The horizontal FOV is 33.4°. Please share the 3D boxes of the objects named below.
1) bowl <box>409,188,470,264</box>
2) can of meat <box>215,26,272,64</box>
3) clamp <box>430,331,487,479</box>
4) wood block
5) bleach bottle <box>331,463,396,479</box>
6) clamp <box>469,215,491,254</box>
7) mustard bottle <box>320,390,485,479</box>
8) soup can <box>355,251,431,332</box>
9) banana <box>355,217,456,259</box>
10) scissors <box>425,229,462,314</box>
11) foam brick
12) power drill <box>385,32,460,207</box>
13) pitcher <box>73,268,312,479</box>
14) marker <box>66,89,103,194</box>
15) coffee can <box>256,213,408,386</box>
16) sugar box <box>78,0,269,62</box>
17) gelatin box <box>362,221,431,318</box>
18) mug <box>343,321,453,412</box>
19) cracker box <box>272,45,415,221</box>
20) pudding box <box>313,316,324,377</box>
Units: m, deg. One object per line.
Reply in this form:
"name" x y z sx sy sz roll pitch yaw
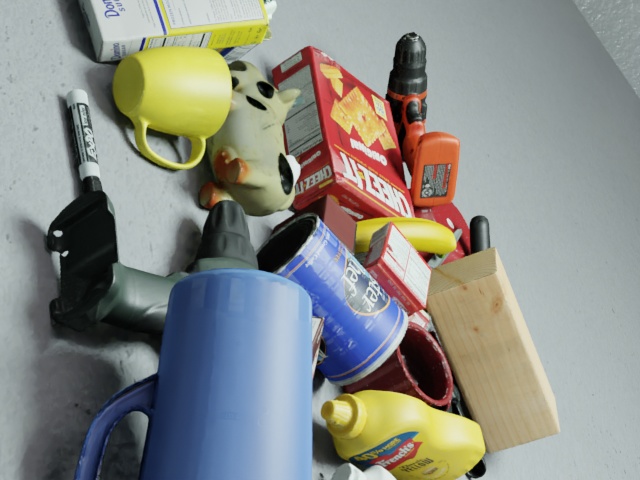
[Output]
"bowl" 0.149 -0.009 1.378 0.162 0.055 0.162 37 35 -32
"can of meat" -0.115 -0.239 1.164 0.057 0.084 0.102 -17 77 -60
"clamp" 0.133 0.177 1.185 0.120 0.039 0.171 44 24 -61
"wood block" 0.197 0.127 1.226 0.090 0.090 0.206 -64 132 -70
"bleach bottle" 0.106 0.284 1.026 0.250 0.068 0.102 41 31 -24
"clamp" 0.207 0.085 1.349 0.164 0.036 0.210 65 29 -44
"mustard bottle" 0.069 0.186 1.024 0.191 0.096 0.058 29 42 -42
"soup can" 0.064 0.071 1.157 0.102 0.069 0.068 48 31 -17
"banana" 0.088 0.002 1.207 0.197 0.070 0.037 5 50 -35
"scissors" 0.111 0.032 1.267 0.096 0.016 0.201 38 50 -16
"foam brick" -0.007 0.001 1.106 0.053 0.078 0.051 44 31 -27
"power drill" 0.125 -0.145 1.343 0.187 0.057 0.184 -104 -169 -52
"pitcher" -0.075 0.147 0.755 0.149 0.145 0.243 36 50 -52
"marker" -0.206 -0.079 0.938 0.020 0.020 0.121 19 47 -48
"coffee can" 0.003 0.058 1.040 0.140 0.103 0.102 48 31 -17
"sugar box" -0.147 -0.234 1.065 0.176 0.048 0.093 -12 70 -21
"gelatin box" 0.081 0.032 1.118 0.073 0.030 0.089 49 25 -14
"mug" 0.085 0.149 1.100 0.117 0.082 0.093 40 34 -28
"cracker box" 0.031 -0.106 1.271 0.164 0.072 0.214 30 39 -43
"pudding box" -0.028 0.127 0.932 0.039 0.090 0.113 13 25 3
